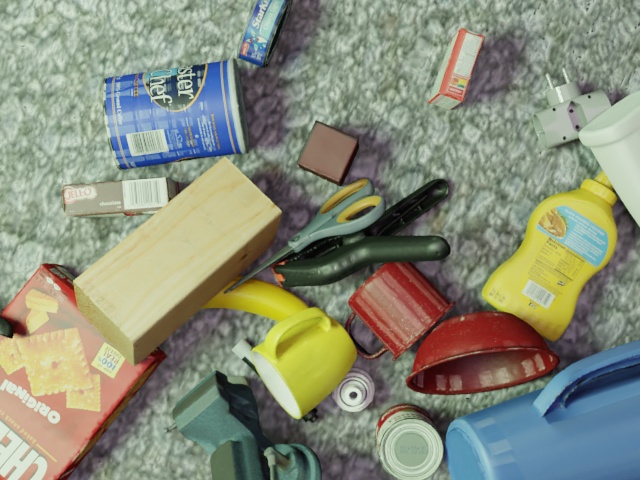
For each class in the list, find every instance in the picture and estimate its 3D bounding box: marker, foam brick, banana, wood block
[{"bbox_3d":[-0.048,0.157,1.179,0.121,0.020,0.020,44,90,1],"label":"marker"},{"bbox_3d":[0.009,-0.093,1.153,0.053,0.078,0.051,24,91,3],"label":"foam brick"},{"bbox_3d":[-0.099,0.070,1.176,0.198,0.037,0.069,-2,119,4],"label":"banana"},{"bbox_3d":[-0.146,0.023,1.107,0.090,0.091,0.205,44,67,10],"label":"wood block"}]

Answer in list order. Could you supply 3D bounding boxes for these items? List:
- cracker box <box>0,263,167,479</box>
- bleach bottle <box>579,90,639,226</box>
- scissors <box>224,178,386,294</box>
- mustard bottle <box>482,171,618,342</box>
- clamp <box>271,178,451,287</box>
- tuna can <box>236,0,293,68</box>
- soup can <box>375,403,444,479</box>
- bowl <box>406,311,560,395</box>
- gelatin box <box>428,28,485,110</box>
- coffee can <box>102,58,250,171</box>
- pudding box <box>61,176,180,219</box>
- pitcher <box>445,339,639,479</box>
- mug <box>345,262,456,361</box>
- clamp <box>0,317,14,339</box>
[{"bbox_3d":[-0.298,0.156,1.154,0.164,0.072,0.214,39,90,6],"label":"cracker box"},{"bbox_3d":[0.376,-0.032,1.133,0.102,0.068,0.251,-35,103,-18],"label":"bleach bottle"},{"bbox_3d":[-0.007,0.001,1.132,0.201,0.096,0.016,-42,119,-19],"label":"scissors"},{"bbox_3d":[0.264,0.007,1.155,0.096,0.058,0.191,33,90,1],"label":"mustard bottle"},{"bbox_3d":[0.049,0.000,1.143,0.210,0.164,0.036,-18,112,22],"label":"clamp"},{"bbox_3d":[-0.059,-0.230,1.151,0.034,0.086,0.086,22,90,-1],"label":"tuna can"},{"bbox_3d":[0.094,0.215,1.134,0.068,0.102,0.068,0,89,1],"label":"soup can"},{"bbox_3d":[0.166,0.115,1.118,0.162,0.162,0.055,-8,68,1],"label":"bowl"},{"bbox_3d":[0.146,-0.181,1.145,0.030,0.089,0.073,19,90,-1],"label":"gelatin box"},{"bbox_3d":[-0.152,-0.134,1.143,0.140,0.103,0.103,-8,89,1],"label":"coffee can"},{"bbox_3d":[-0.213,-0.045,1.150,0.113,0.090,0.039,-2,91,0],"label":"pudding box"},{"bbox_3d":[0.256,0.196,1.080,0.242,0.145,0.149,-13,82,-16],"label":"pitcher"},{"bbox_3d":[0.076,0.077,1.146,0.117,0.093,0.081,-45,84,14],"label":"mug"},{"bbox_3d":[-0.392,0.076,1.141,0.120,0.039,0.171,-31,62,5],"label":"clamp"}]
